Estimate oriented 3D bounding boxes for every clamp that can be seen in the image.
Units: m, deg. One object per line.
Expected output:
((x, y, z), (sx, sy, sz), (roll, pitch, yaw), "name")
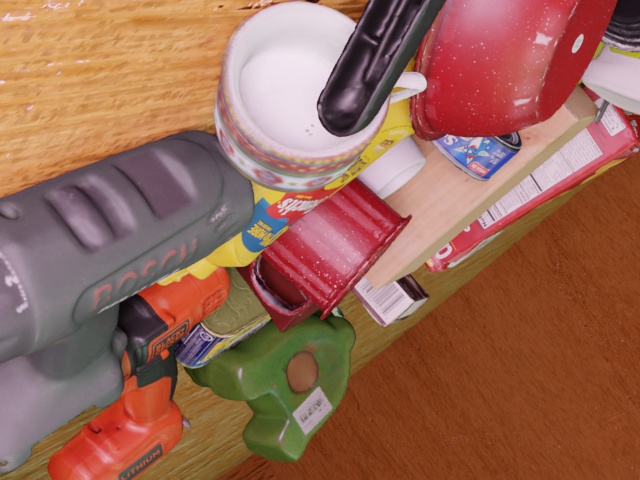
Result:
((0.059, -0.138, 0.404), (0.209, 0.036, 0.164), (-41, 155, -16), "clamp")

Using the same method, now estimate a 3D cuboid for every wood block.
((0.104, -0.063, 0.836), (0.206, 0.090, 0.090), (-43, 169, 26), "wood block")

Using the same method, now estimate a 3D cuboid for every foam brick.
((-0.023, 0.018, 0.799), (0.051, 0.078, 0.053), (-27, 166, -38), "foam brick")

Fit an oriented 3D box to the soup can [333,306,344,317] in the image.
((-0.035, 0.081, 1.078), (0.102, 0.068, 0.068), (-37, 170, -1), "soup can")

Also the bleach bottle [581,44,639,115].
((0.279, -0.200, 0.716), (0.068, 0.103, 0.251), (21, 98, -45), "bleach bottle")

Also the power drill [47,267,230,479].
((-0.144, 0.108, 0.728), (0.184, 0.057, 0.188), (-34, 156, -37), "power drill")

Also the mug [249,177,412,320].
((-0.005, 0.001, 0.724), (0.117, 0.081, 0.093), (-51, 175, 28), "mug")

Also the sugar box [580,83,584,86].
((0.263, -0.161, 1.065), (0.093, 0.048, 0.176), (-41, 166, 25), "sugar box")

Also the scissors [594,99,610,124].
((0.252, -0.186, 0.790), (0.201, 0.016, 0.096), (-58, 166, -24), "scissors")

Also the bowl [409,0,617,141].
((0.110, -0.113, 0.548), (0.162, 0.055, 0.162), (-49, 157, -29), "bowl")

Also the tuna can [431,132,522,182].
((0.099, -0.083, 0.734), (0.034, 0.086, 0.086), (-43, 169, 24), "tuna can")

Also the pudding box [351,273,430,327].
((0.042, 0.021, 0.938), (0.039, 0.113, 0.090), (-41, 171, 12), "pudding box")

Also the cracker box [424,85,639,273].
((0.191, -0.059, 0.971), (0.214, 0.072, 0.164), (-35, 174, 22), "cracker box")

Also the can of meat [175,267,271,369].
((-0.071, 0.051, 0.848), (0.101, 0.057, 0.084), (-30, 170, -34), "can of meat")

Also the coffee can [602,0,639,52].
((0.215, -0.186, 0.613), (0.140, 0.103, 0.103), (-33, 169, -19), "coffee can")

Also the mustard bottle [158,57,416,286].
((-0.021, -0.039, 0.600), (0.192, 0.058, 0.096), (-38, 168, 8), "mustard bottle")

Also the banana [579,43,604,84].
((0.212, -0.178, 0.798), (0.069, 0.037, 0.198), (-39, 163, -11), "banana")
